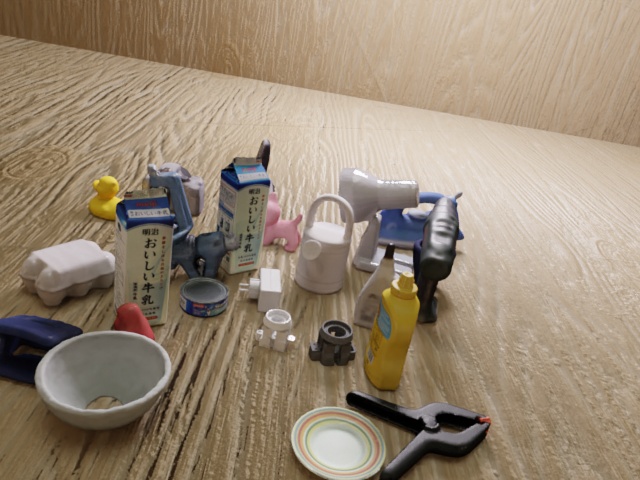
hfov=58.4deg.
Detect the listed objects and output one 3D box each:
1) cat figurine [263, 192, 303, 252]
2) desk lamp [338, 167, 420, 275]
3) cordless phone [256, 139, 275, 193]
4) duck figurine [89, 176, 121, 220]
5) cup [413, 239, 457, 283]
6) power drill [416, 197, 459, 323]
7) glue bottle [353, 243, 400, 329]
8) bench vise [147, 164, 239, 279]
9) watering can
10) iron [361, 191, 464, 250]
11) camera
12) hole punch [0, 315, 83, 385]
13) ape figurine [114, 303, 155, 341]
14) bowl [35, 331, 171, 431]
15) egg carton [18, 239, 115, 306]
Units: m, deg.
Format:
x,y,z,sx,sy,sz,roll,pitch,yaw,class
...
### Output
x,y,z,sx,sy,sz,roll,pitch,yaw,class
-0.100,-0.047,1.282,0.127,0.118,0.067,11,26,2,cat figurine
0.127,-0.044,1.255,0.203,0.213,0.118,15,26,9,desk lamp
-0.149,-0.142,1.379,0.094,0.185,0.147,4,27,-13,cordless phone
-0.469,-0.098,1.280,0.104,0.086,0.078,22,28,23,duck figurine
0.239,0.062,1.220,0.092,0.095,0.117,6,26,-9,cup
0.217,0.044,1.116,0.075,0.208,0.230,14,26,6,power drill
0.113,0.084,1.036,0.078,0.173,0.037,16,26,10,glue bottle
-0.259,-0.034,1.078,0.208,0.220,0.121,-1,28,-22,bench vise
0.013,0.005,1.134,0.101,0.194,0.173,8,26,-5,watering can
0.234,-0.060,1.411,0.259,0.141,0.118,1,27,-20,iron
-0.343,-0.138,1.392,0.143,0.101,0.137,11,26,0,camera
-0.406,0.139,0.816,0.108,0.091,0.101,13,26,4,hole punch
-0.288,0.135,0.869,0.076,0.092,0.078,19,27,17,ape figurine
-0.285,0.197,0.763,0.167,0.075,0.167,9,26,-4,bowl
-0.436,0.054,1.002,0.107,0.069,0.151,26,30,29,egg carton
